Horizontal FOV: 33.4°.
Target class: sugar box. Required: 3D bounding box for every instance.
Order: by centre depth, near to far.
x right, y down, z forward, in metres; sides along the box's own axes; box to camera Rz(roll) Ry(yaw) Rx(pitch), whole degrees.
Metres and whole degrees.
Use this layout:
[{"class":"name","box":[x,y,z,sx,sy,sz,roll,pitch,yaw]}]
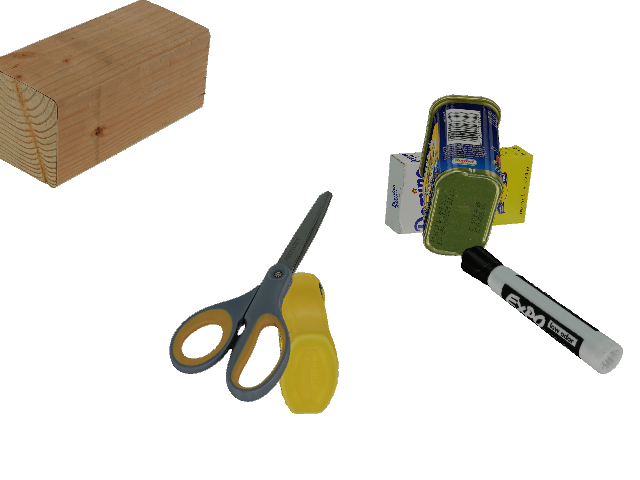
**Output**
[{"class":"sugar box","box":[0.169,-0.062,1.303,0.176,0.093,0.048,-7,24,-22]}]

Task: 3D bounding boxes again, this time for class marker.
[{"class":"marker","box":[0.123,0.036,0.615,0.020,0.020,0.121,0,28,-38]}]

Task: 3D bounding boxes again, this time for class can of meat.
[{"class":"can of meat","box":[0.111,-0.049,0.846,0.057,0.084,0.102,5,-41,0]}]

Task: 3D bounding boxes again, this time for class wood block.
[{"class":"wood block","box":[-0.203,-0.142,0.991,0.090,0.091,0.205,28,39,21]}]

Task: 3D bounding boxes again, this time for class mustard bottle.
[{"class":"mustard bottle","box":[-0.019,0.088,1.110,0.058,0.096,0.191,-2,27,-5]}]

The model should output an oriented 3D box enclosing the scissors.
[{"class":"scissors","box":[-0.051,0.034,0.793,0.096,0.201,0.016,1,-44,11]}]
